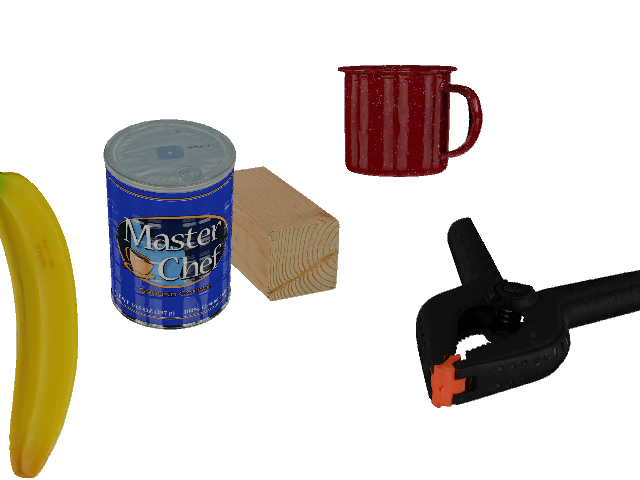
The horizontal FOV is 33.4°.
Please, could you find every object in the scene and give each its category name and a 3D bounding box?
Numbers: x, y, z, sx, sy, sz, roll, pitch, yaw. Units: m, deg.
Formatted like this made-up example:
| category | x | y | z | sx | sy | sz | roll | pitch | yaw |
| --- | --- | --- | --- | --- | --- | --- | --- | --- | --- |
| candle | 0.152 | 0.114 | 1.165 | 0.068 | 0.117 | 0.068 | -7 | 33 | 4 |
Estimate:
| category | x | y | z | sx | sy | sz | roll | pitch | yaw |
| --- | --- | --- | --- | --- | --- | --- | --- | --- | --- |
| coffee can | -0.122 | -0.013 | 0.872 | 0.103 | 0.140 | 0.103 | 3 | 35 | -3 |
| clamp | 0.115 | 0.042 | 0.687 | 0.165 | 0.036 | 0.209 | 18 | 31 | 34 |
| banana | -0.176 | 0.042 | 0.643 | 0.037 | 0.198 | 0.069 | 5 | 19 | 34 |
| mug | 0.070 | -0.094 | 0.830 | 0.117 | 0.081 | 0.093 | 6 | 13 | 28 |
| wood block | -0.065 | -0.013 | 1.304 | 0.090 | 0.090 | 0.206 | -10 | 26 | -26 |
